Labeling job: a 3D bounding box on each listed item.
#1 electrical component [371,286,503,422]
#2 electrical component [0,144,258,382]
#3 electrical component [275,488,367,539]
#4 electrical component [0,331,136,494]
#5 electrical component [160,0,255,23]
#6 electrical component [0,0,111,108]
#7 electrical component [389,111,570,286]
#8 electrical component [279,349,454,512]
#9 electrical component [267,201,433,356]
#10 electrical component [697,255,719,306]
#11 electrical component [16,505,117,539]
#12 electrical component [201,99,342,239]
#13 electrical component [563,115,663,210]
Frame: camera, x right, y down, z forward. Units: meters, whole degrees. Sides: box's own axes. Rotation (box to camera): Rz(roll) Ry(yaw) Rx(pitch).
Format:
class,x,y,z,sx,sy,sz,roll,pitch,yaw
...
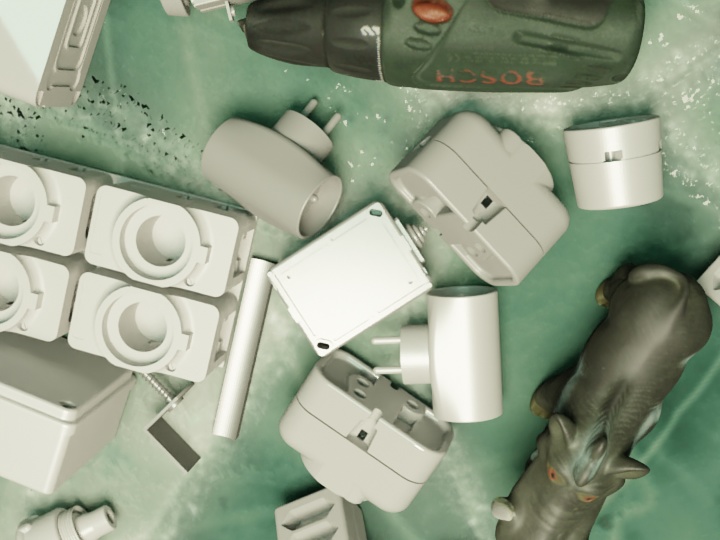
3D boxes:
class,x,y,z,sx,sy,sz,roll,pitch,yaw
electrical component,0.047,0.051,0.663,0.079,0.044,0.077,-3,98,8
electrical component,-0.170,-0.006,0.676,0.186,0.060,0.105,15,100,5
electrical component,-0.013,0.194,0.682,0.047,0.083,0.075,-24,132,11
electrical component,-0.212,0.080,0.670,0.109,0.108,0.056,21,102,4
electrical component,-0.095,-0.181,0.649,0.055,0.048,0.066,-13,96,2
electrical component,-0.194,-0.160,0.649,0.057,0.078,0.113,21,100,1
electrical component,0.073,-0.044,0.630,0.095,0.054,0.059,46,77,-12
electrical component,0.001,0.102,0.667,0.095,0.054,0.059,34,110,5
electrical component,0.000,0.000,0.657,0.096,0.061,0.061,-33,93,3
electrical component,0.252,0.026,0.622,0.076,0.083,0.047,31,104,-37
electrical component,-0.193,0.177,0.715,0.062,0.048,0.048,-27,94,4
electrical component,-0.043,-0.070,0.655,0.077,0.043,0.079,32,77,20
electrical component,0.149,-0.063,0.629,0.055,0.055,0.047,-8,101,9
